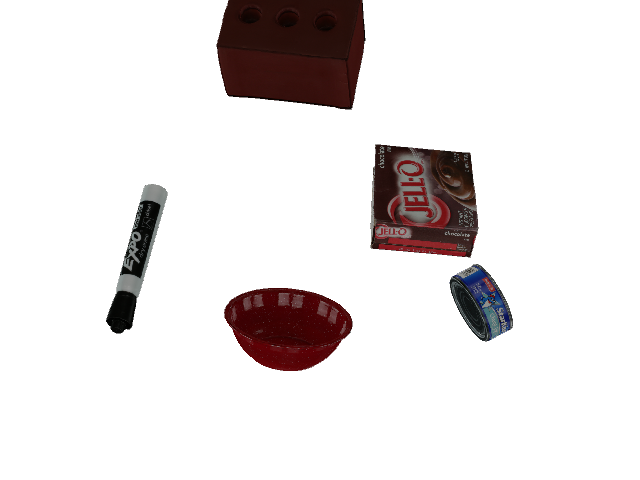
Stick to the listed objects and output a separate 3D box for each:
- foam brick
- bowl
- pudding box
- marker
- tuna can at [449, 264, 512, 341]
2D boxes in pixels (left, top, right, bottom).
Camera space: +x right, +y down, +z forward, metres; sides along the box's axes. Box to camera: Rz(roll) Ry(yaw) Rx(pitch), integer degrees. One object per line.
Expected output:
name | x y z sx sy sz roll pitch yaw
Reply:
foam brick | -0.016 -0.115 0.622 0.078 0.053 0.051 7 -25 9
bowl | -0.042 0.118 1.344 0.162 0.055 0.162 5 23 -2
pudding box | 0.090 -0.037 0.954 0.090 0.039 0.113 6 40 -2
marker | -0.134 0.013 0.781 0.020 0.121 0.020 7 -31 4
tuna can | 0.184 0.072 1.228 0.033 0.086 0.086 -27 5 -9
